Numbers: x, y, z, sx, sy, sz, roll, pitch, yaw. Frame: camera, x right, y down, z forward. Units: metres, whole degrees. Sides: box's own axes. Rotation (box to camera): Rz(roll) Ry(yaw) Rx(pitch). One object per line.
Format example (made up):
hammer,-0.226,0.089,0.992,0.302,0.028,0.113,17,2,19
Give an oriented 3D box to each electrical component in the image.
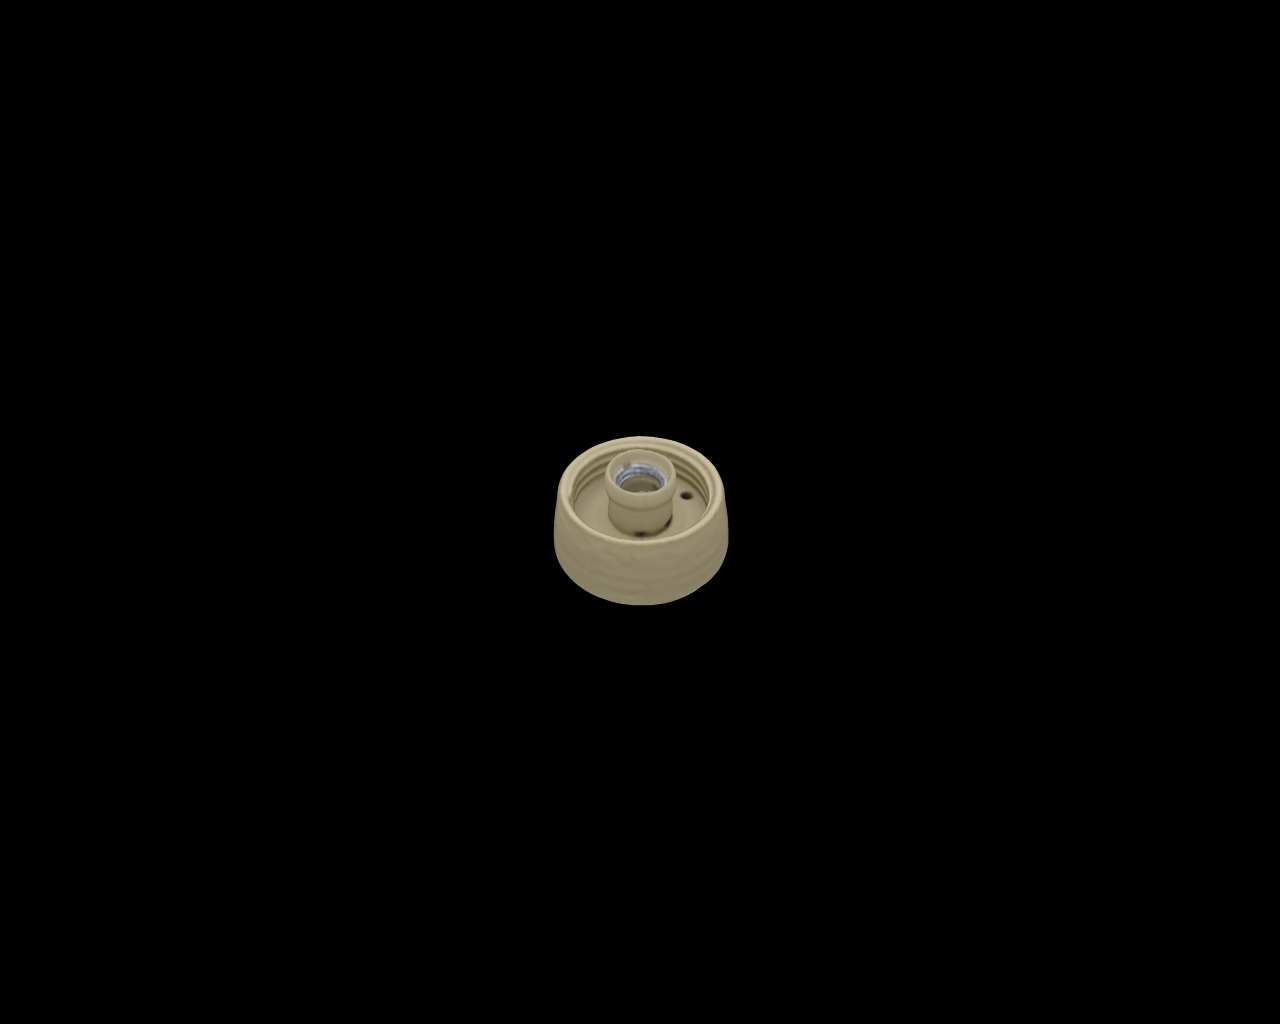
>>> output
electrical component,0.001,-0.003,0.650,0.108,0.060,0.108,0,44,0
